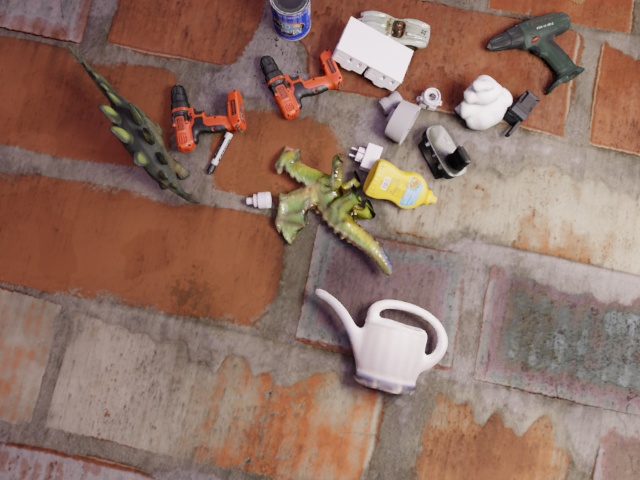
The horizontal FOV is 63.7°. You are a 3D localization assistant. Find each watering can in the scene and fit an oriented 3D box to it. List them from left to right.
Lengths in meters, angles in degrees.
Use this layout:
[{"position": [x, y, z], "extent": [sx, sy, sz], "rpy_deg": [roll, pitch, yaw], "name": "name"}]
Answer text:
[{"position": [0.134, 0.250, 1.255], "extent": [0.348, 0.103, 0.225], "rpy_deg": [14, 84, 0], "name": "watering can"}]

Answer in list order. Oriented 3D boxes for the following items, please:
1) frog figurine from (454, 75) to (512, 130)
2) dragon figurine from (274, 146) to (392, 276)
[{"position": [0.423, -0.350, 1.307], "extent": [0.137, 0.159, 0.123], "rpy_deg": [-9, 86, -2], "name": "frog figurine"}, {"position": [0.004, -0.066, 1.312], "extent": [0.241, 0.122, 0.413], "rpy_deg": [-23, 82, 14], "name": "dragon figurine"}]
